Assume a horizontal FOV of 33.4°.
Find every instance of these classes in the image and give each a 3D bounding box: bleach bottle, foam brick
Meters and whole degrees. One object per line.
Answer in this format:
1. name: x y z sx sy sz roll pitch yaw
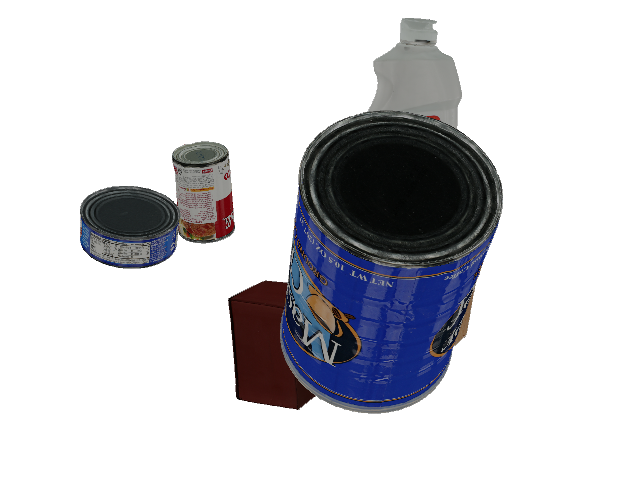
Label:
1. bleach bottle: 0.063 -0.063 0.916 0.102 0.251 0.068 7 17 7
2. foam brick: -0.029 0.073 0.766 0.051 0.078 0.052 4 17 28

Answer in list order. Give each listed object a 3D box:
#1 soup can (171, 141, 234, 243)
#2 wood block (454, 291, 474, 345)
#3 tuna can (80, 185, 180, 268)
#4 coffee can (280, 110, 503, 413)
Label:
1. soup can: -0.138 -0.057 1.256 0.068 0.102 0.068 -2 28 1
2. wood block: 0.125 0.018 1.205 0.090 0.206 0.090 18 26 25
3. tuna can: -0.166 -0.012 0.928 0.086 0.034 0.086 7 32 -4
4. coffee can: 0.033 0.015 0.579 0.102 0.103 0.140 0 -38 -7
